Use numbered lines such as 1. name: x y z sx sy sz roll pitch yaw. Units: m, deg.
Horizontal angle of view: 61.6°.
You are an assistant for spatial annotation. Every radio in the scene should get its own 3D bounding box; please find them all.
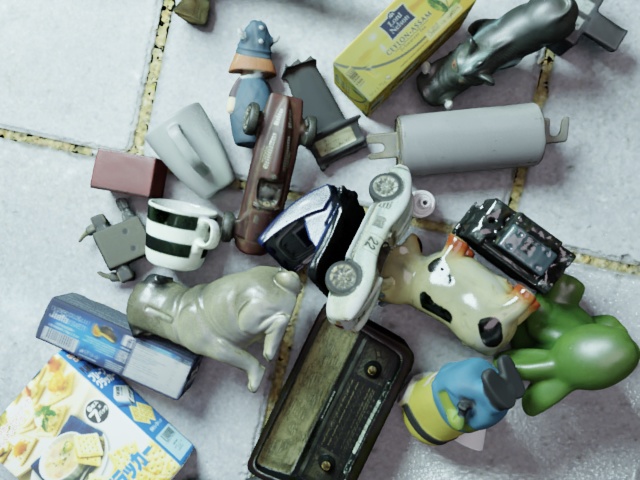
1. radio: 0.016 0.204 0.676 0.131 0.073 0.229 26 93 3

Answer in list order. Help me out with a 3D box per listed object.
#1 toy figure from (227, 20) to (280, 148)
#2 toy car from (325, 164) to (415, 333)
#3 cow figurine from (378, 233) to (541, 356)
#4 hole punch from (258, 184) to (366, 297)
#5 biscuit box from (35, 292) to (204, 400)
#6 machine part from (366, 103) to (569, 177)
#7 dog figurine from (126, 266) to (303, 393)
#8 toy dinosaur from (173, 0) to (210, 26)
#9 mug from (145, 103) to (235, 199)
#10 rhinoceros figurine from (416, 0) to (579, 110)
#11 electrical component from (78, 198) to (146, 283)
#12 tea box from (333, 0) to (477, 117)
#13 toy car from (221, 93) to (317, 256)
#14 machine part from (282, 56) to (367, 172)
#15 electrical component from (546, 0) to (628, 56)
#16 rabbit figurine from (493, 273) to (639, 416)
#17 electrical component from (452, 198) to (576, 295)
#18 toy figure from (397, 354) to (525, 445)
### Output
1. toy figure: -0.086 -0.195 0.676 0.058 0.064 0.154 2 91 30
2. toy car: 0.062 0.007 0.607 0.056 0.073 0.201 21 71 19
3. cow figurine: 0.143 0.059 0.643 0.195 0.085 0.127 39 92 26
4. hole punch: -0.001 -0.002 0.648 0.092 0.142 0.116 21 73 30
5. biscuit box: -0.255 0.133 0.694 0.203 0.063 0.059 24 93 3
6. machine part: 0.179 -0.120 0.657 0.243 0.079 0.079 -5 92 2
7. dog figurine: -0.129 0.070 0.635 0.191 0.121 0.172 25 111 -3
8. toy dinosaur: -0.148 -0.378 0.652 0.472 0.105 0.198 29 93 3
9. mug: -0.152 -0.105 0.664 0.081 0.110 0.107 -36 104 -6
10. rhinoceros figurine: 0.204 -0.219 0.629 0.190 0.112 0.073 -25 112 32
11. electrical component: -0.265 0.006 0.702 0.078 0.045 0.102 -33 93 -25
12. tea box: 0.097 -0.237 0.647 0.169 0.098 0.068 -45 90 2
13. toy car: -0.062 -0.074 0.654 0.089 0.053 0.202 11 108 -17
14. machine part: 0.001 -0.165 0.685 0.084 0.039 0.139 -29 92 12
15. electrical component: 0.311 -0.270 0.659 0.119 0.048 0.074 29 94 1
16. rabbit figurine: 0.278 0.119 0.611 0.159 0.170 0.121 -34 89 3
17. electrical component: 0.224 0.005 0.629 0.115 0.134 0.058 35 94 3
18. toy figure: 0.157 0.188 0.623 0.082 0.180 0.089 5 66 -27
